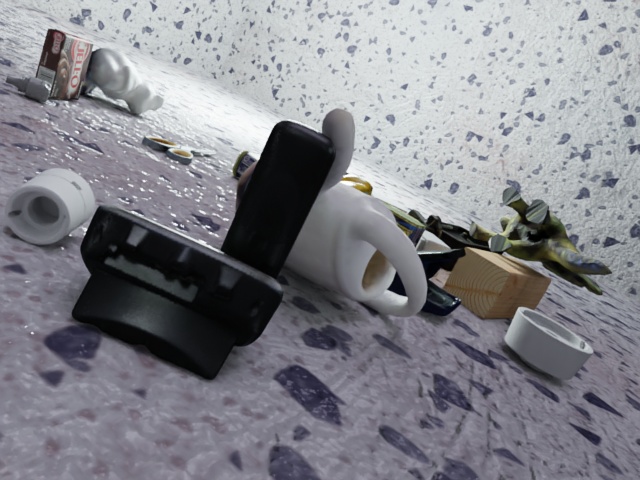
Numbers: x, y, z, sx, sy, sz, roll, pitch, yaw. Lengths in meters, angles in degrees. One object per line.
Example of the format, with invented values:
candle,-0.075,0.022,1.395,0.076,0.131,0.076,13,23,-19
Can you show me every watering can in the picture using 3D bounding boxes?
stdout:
watering can,0.002,-0.027,0.531,0.226,0.105,0.340,24,-22,33

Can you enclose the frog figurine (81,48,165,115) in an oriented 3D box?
frog figurine,-0.401,-0.327,1.068,0.159,0.123,0.137,9,-1,-20

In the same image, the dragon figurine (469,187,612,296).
dragon figurine,0.432,0.025,0.944,0.241,0.121,0.417,29,13,-23
